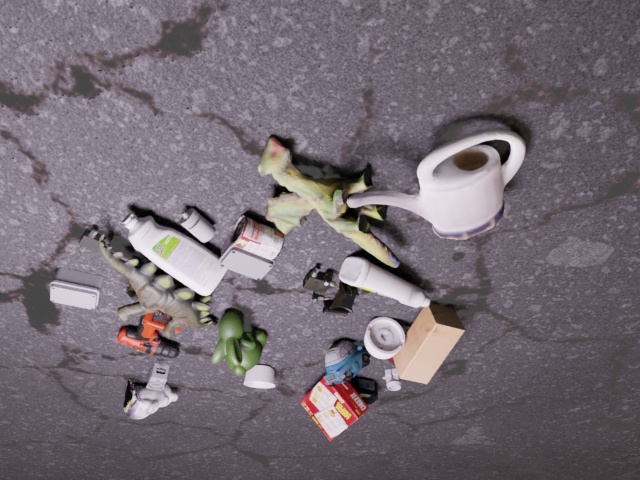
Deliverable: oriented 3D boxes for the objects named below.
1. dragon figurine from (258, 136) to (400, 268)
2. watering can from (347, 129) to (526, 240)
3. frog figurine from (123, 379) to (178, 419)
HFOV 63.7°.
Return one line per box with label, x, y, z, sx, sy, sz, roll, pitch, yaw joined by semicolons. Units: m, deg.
dragon figurine;0.003;-0.054;1.082;0.242;0.125;0.402;-1;140;28
watering can;0.234;-0.088;0.992;0.347;0.106;0.219;-24;134;2
frog figurine;-0.560;0.531;1.707;0.158;0.124;0.137;20;169;-33
